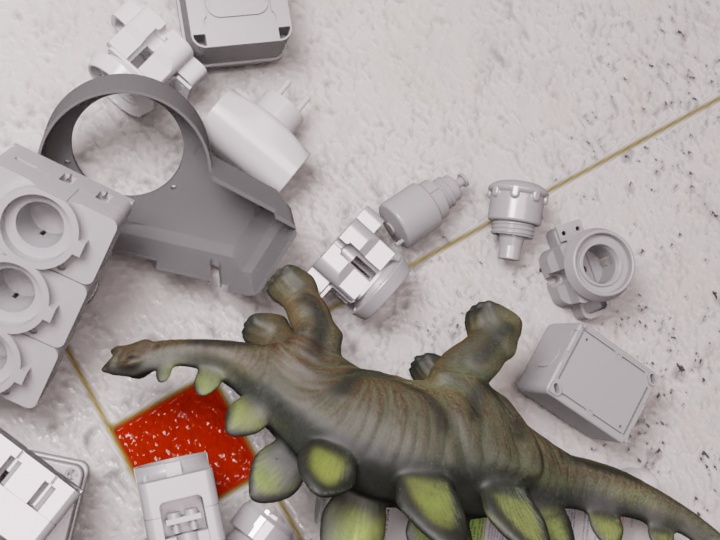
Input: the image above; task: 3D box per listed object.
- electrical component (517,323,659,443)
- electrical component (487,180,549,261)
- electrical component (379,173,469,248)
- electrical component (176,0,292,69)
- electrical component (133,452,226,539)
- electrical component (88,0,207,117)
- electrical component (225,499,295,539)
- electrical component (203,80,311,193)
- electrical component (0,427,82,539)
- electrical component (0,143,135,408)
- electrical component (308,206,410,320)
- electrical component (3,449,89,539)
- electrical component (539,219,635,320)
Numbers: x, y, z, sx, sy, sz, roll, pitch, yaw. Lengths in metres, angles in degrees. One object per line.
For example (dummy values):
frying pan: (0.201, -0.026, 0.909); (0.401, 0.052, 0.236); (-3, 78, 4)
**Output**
electrical component: (0.180, 0.091, 0.838); (0.096, 0.061, 0.061); (34, 76, -15)
electrical component: (0.122, -0.039, 0.848); (0.048, 0.048, 0.062); (9, 87, -12)
electrical component: (0.051, -0.050, 0.835); (0.078, 0.040, 0.040); (-34, 91, -15)
electrical component: (-0.100, -0.214, 0.814); (0.078, 0.057, 0.113); (-8, 84, -14)
electrical component: (-0.126, 0.158, 0.741); (0.050, 0.089, 0.055); (-11, 85, -14)
electrical component: (-0.161, -0.150, 0.792); (0.078, 0.058, 0.057); (42, 73, -5)
electrical component: (-0.079, 0.198, 0.769); (0.045, 0.045, 0.055); (39, 76, -5)
electrical component: (-0.069, -0.109, 0.813); (0.077, 0.044, 0.079); (39, 76, -5)
electrical component: (-0.230, 0.136, 0.680); (0.089, 0.050, 0.055); (39, 76, -6)
electrical component: (-0.226, 0.006, 0.719); (0.089, 0.061, 0.150); (26, 107, -8)
electrical component: (0.000, 0.000, 0.808); (0.057, 0.058, 0.078); (42, 81, -3)
electrical component: (-0.249, 0.172, 0.728); (0.109, 0.056, 0.108); (14, 80, -11)
electrical component: (0.181, -0.002, 0.849); (0.058, 0.057, 0.078); (-18, 87, -15)
